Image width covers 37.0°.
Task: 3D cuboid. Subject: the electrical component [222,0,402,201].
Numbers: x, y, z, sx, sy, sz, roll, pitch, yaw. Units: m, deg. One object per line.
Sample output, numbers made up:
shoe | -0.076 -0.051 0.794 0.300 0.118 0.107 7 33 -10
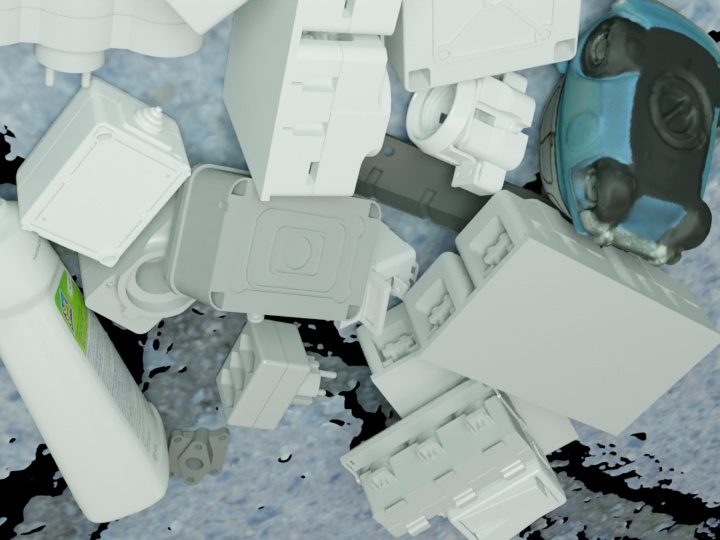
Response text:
electrical component | -0.020 -0.142 0.556 0.060 0.105 0.186 -1 130 -21

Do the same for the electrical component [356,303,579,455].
electrical component | 0.085 0.087 0.833 0.105 0.060 0.186 -30 134 6

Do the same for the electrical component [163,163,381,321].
electrical component | -0.052 -0.016 0.635 0.113 0.057 0.078 7 98 -40

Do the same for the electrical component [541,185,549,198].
electrical component | 0.156 -0.057 0.746 0.078 0.040 0.040 -16 134 -7

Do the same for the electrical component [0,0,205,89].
electrical component | -0.149 -0.126 0.556 0.138 0.052 0.073 0 130 -21

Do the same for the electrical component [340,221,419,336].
electrical component | 0.000 0.000 0.717 0.064 0.081 0.042 -23 140 -33

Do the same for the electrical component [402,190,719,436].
electrical component | 0.133 0.030 0.710 0.186 0.060 0.105 24 120 -31

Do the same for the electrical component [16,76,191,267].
electrical component | -0.143 -0.062 0.610 0.062 0.061 0.096 27 117 -38

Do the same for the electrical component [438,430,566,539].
electrical component | 0.101 0.171 0.827 0.096 0.061 0.061 -32 134 9

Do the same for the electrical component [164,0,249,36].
electrical component | -0.092 -0.181 0.491 0.056 0.108 0.109 -33 134 13

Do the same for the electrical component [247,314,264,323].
electrical component | -0.067 0.003 0.712 0.040 0.040 0.078 -5 132 -17

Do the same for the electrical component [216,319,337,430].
electrical component | -0.054 0.078 0.780 0.077 0.047 0.065 12 125 -30

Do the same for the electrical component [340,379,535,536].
electrical component | 0.059 0.135 0.777 0.121 0.063 0.078 -32 134 9

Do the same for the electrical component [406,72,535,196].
electrical component | 0.066 -0.092 0.662 0.057 0.058 0.078 20 80 -30

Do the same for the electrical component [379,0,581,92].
electrical component | 0.066 -0.166 0.602 0.109 0.056 0.108 -13 133 -10

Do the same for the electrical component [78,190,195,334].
electrical component | -0.126 -0.009 0.668 0.089 0.055 0.050 -41 132 16
